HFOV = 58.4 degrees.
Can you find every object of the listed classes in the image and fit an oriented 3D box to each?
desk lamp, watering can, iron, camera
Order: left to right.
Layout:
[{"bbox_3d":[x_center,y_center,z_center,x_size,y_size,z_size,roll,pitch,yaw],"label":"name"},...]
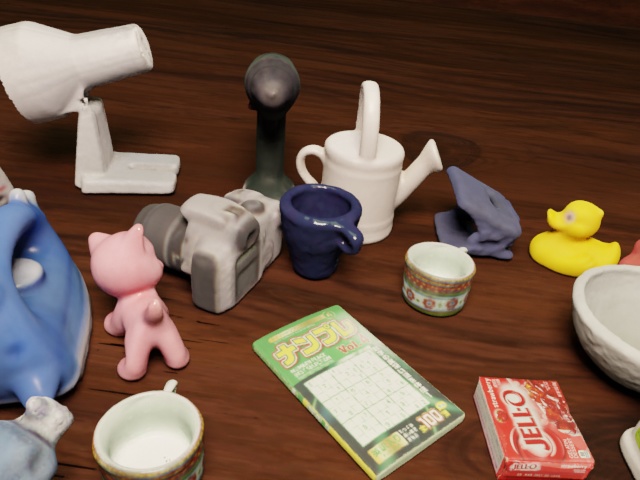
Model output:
[{"bbox_3d":[-0.273,0.030,0.509,0.119,0.141,0.257,-2,34,-13],"label":"iron"},{"bbox_3d":[-0.295,-0.176,0.753,0.203,0.214,0.117,0,34,-9],"label":"desk lamp"},{"bbox_3d":[-0.125,-0.010,0.632,0.136,0.101,0.143,17,35,17],"label":"camera"},{"bbox_3d":[0.062,-0.101,0.716,0.173,0.194,0.100,-7,35,-19],"label":"watering can"}]

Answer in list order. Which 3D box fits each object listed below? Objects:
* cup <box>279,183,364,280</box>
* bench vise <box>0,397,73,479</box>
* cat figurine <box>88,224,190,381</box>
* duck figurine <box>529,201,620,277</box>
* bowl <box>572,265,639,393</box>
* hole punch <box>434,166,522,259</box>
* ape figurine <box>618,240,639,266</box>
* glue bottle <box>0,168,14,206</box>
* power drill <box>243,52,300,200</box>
[{"bbox_3d":[0.006,0.002,0.640,0.092,0.095,0.117,-18,40,-32],"label":"cup"},{"bbox_3d":[-0.228,0.136,0.284,0.121,0.220,0.207,9,33,5],"label":"bench vise"},{"bbox_3d":[-0.169,0.044,0.526,0.067,0.118,0.127,-15,39,-28],"label":"cat figurine"},{"bbox_3d":[0.324,-0.006,0.713,0.104,0.086,0.078,16,34,14],"label":"duck figurine"},{"bbox_3d":[0.323,0.100,0.563,0.167,0.075,0.167,4,33,-3],"label":"bowl"},{"bbox_3d":[0.206,-0.039,0.738,0.101,0.091,0.108,5,33,-2],"label":"hole punch"},{"bbox_3d":[0.389,0.024,0.672,0.078,0.092,0.076,1,34,-8],"label":"ape figurine"},{"bbox_3d":[-0.361,-0.062,0.606,0.037,0.173,0.078,10,33,7],"label":"glue bottle"},{"bbox_3d":[-0.063,-0.140,0.741,0.075,0.208,0.229,2,33,-6],"label":"power drill"}]
